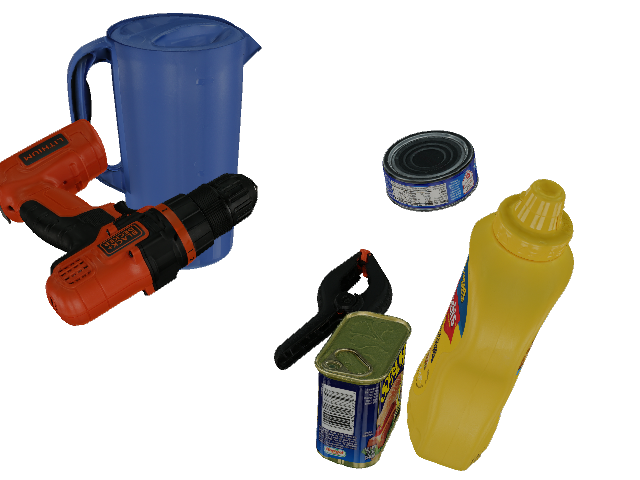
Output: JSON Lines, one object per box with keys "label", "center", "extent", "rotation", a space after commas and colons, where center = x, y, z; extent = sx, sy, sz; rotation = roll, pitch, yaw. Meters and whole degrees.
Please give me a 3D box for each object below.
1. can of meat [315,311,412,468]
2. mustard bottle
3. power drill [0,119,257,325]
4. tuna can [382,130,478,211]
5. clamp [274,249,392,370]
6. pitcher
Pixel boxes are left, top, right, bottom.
{"label": "can of meat", "center": [0.033, 0.117, 0.843], "extent": [0.057, 0.084, 0.102], "rotation": [11, 26, 16]}
{"label": "mustard bottle", "center": [0.100, 0.041, 0.610], "extent": [0.058, 0.192, 0.096], "rotation": [19, 44, 5]}
{"label": "power drill", "center": [-0.167, -0.030, 0.862], "extent": [0.184, 0.057, 0.188], "rotation": [-33, 45, -23]}
{"label": "tuna can", "center": [0.100, -0.065, 0.978], "extent": [0.086, 0.034, 0.086], "rotation": [-9, 37, 6]}
{"label": "clamp", "center": [0.038, 0.079, 1.103], "extent": [0.120, 0.171, 0.039], "rotation": [16, -39, 18]}
{"label": "pitcher", "center": [-0.151, -0.097, 1.064], "extent": [0.149, 0.243, 0.144], "rotation": [13, 28, 20]}
